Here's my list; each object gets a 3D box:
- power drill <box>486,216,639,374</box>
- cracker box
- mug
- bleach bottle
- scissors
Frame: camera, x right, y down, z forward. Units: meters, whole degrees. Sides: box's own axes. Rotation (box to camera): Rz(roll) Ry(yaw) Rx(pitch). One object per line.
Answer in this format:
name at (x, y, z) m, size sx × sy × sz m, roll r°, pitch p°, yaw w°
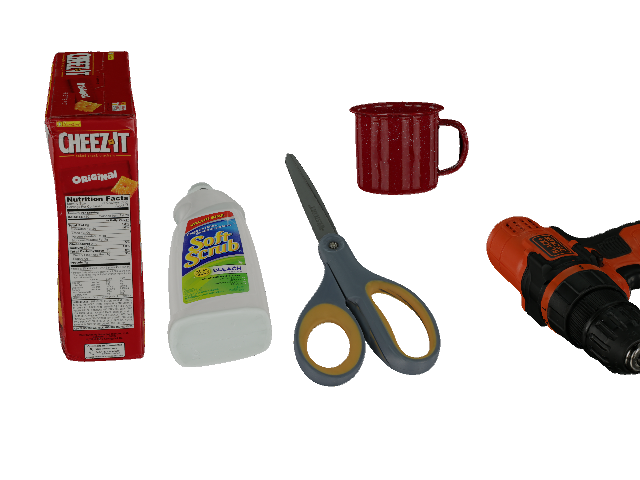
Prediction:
power drill at (0.232, 0.023, 0.740) m, size 0.187 × 0.057 × 0.184 m, roll -9°, pitch 28°, yaw -15°
cracker box at (-0.187, -0.031, 0.887) m, size 0.072 × 0.214 × 0.164 m, roll -3°, pitch 27°, yaw -11°
mug at (0.088, -0.092, 1.059) m, size 0.117 × 0.081 × 0.093 m, roll 0°, pitch 14°, yaw 8°
bleach bottle at (-0.117, 0.020, 1.105) m, size 0.102 × 0.068 × 0.251 m, roll -9°, pitch 37°, yaw -8°
scissors at (-0.004, 0.019, 0.684) m, size 0.096 × 0.016 × 0.202 m, roll -27°, pitch 53°, yaw -21°
